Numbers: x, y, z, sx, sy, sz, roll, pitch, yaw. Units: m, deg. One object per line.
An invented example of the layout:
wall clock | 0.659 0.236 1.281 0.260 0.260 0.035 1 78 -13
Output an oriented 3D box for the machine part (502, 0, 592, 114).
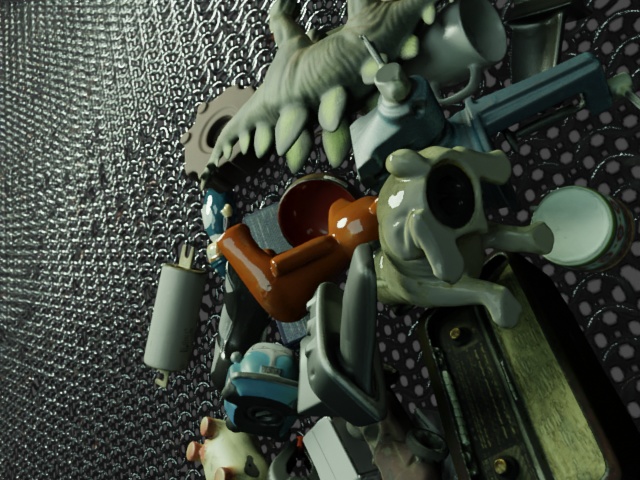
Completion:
machine part | 0.225 -0.197 0.547 0.084 0.039 0.138 7 86 39

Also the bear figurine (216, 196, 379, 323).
bear figurine | 0.001 0.001 0.625 0.196 0.120 0.132 -41 60 2

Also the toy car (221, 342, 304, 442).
toy car | -0.067 0.192 0.709 0.161 0.109 0.103 103 179 -47

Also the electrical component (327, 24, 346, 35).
electrical component | 0.027 -0.260 0.742 0.102 0.045 0.078 3 86 44

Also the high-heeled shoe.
high-heeled shoe | -0.112 0.105 0.813 0.145 0.086 0.249 114 169 -61

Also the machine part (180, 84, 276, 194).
machine part | -0.145 -0.163 0.852 0.179 0.056 0.179 -18 57 30

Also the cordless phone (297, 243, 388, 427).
cordless phone | 0.027 0.068 0.514 0.147 0.089 0.184 -89 3 -59

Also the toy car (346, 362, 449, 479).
toy car | 0.067 0.196 0.545 0.202 0.053 0.089 -126 49 -71

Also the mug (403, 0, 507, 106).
mug | 0.144 -0.201 0.602 0.107 0.081 0.109 -17 74 54

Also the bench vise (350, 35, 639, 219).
bench vise | 0.156 -0.106 0.495 0.241 0.223 0.129 -23 37 21

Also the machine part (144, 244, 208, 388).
machine part | -0.242 0.128 0.905 0.079 0.079 0.243 12 89 44

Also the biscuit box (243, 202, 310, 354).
biscuit box | -0.042 0.047 0.726 0.063 0.059 0.203 -24 62 5

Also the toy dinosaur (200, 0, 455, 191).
toy dinosaur | -0.012 -0.188 0.647 0.472 0.105 0.198 -19 65 45

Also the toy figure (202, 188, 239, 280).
toy figure | -0.158 -0.008 0.866 0.058 0.064 0.154 -5 74 -2

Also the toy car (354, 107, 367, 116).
toy car | 0.087 -0.255 0.678 0.074 0.056 0.201 26 99 50

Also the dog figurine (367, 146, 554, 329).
dog figurine | 0.076 -0.001 0.479 0.172 0.121 0.191 55 151 -15

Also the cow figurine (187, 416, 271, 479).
cow figurine | -0.090 0.322 0.707 0.195 0.127 0.085 40 109 56

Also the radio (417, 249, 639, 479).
radio | 0.168 0.128 0.460 0.131 0.073 0.230 -46 30 29
